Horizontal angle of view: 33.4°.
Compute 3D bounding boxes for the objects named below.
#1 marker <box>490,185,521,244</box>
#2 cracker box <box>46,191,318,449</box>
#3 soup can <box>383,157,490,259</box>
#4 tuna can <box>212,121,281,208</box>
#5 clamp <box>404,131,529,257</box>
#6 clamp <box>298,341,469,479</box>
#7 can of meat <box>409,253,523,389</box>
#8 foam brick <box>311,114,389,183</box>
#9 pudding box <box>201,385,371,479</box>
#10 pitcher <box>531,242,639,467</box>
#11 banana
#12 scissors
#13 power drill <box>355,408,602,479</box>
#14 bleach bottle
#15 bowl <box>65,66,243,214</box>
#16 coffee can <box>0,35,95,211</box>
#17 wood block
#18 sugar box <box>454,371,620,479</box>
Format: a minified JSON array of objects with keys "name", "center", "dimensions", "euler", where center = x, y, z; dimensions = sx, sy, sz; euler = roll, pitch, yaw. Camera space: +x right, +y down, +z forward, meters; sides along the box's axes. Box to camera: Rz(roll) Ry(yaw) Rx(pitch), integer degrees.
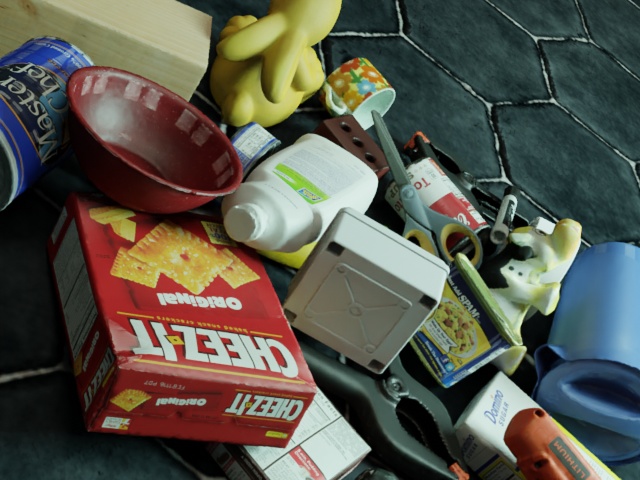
[{"name":"marker","center":[0.206,-0.030,1.183],"dimensions":[0.020,0.020,0.121],"euler":[37,32,-3]},{"name":"cracker box","center":[-0.113,0.057,0.836],"dimensions":[0.163,0.072,0.214],"euler":[11,32,-30]},{"name":"soup can","center":[0.124,-0.030,1.140],"dimensions":[0.068,0.069,0.102],"euler":[-21,67,-47]},{"name":"tuna can","center":[-0.077,-0.070,1.010],"dimensions":[0.034,0.086,0.086],"euler":[39,39,3]},{"name":"clamp","center":[0.169,-0.056,1.225],"dimensions":[0.171,0.039,0.120],"euler":[54,28,17]},{"name":"clamp","center":[0.061,0.133,0.959],"dimensions":[0.210,0.036,0.164],"euler":[46,38,11]},{"name":"can of meat","center":[0.126,0.078,1.003],"dimensions":[0.102,0.084,0.057],"euler":[58,13,13]},{"name":"foam brick","center":[0.028,-0.087,1.133],"dimensions":[0.052,0.051,0.078],"euler":[-19,66,-47]},{"name":"pudding box","center":[-0.025,0.167,0.860],"dimensions":[0.090,0.039,0.113],"euler":[48,38,15]},{"name":"pitcher","center":[0.305,0.113,1.102],"dimensions":[0.145,0.149,0.242],"euler":[2,32,19]},{"name":"banana","center":[0.006,0.010,1.040],"dimensions":[0.197,0.037,0.070],"euler":[4,24,-38]},{"name":"scissors","center":[0.111,-0.042,1.094],"dimensions":[0.096,0.016,0.202],"euler":[-7,83,5]},{"name":"power drill","center":[0.137,0.223,0.879],"dimensions":[0.187,0.057,0.184],"euler":[-37,86,-30]},{"name":"bleach bottle","center":[-0.029,-0.040,0.967],"dimensions":[0.102,0.068,0.250],"euler":[31,19,12]},{"name":"bowl","center":[-0.145,-0.072,0.873],"dimensions":[0.162,0.055,0.162],"euler":[29,26,-16]},{"name":"coffee can","center":[-0.255,-0.097,0.885],"dimensions":[0.103,0.103,0.140],"euler":[38,39,0]},{"name":"wood block","center":[-0.216,-0.198,1.023],"dimensions":[0.205,0.090,0.091],"euler":[20,43,-21]},{"name":"sugar box","center":[0.205,0.213,0.988],"dimensions":[0.176,0.048,0.093],"euler":[41,40,8]}]
